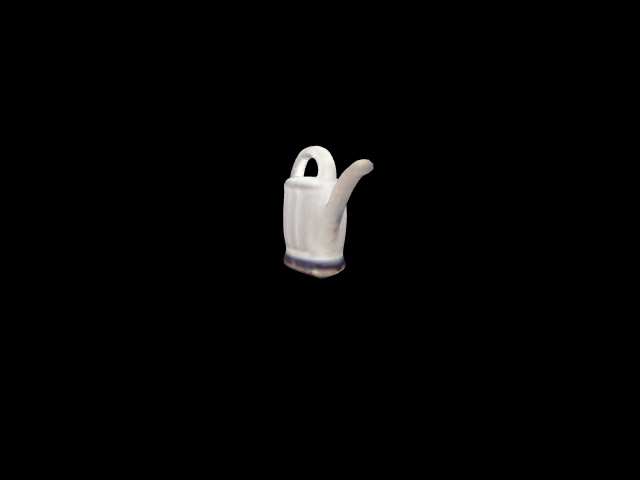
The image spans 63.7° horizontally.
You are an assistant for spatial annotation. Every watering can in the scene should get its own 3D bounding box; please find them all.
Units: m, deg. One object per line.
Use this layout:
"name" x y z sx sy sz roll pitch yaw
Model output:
"watering can" 0.003 -0.043 0.850 0.104 0.223 0.350 -2 9 -18
